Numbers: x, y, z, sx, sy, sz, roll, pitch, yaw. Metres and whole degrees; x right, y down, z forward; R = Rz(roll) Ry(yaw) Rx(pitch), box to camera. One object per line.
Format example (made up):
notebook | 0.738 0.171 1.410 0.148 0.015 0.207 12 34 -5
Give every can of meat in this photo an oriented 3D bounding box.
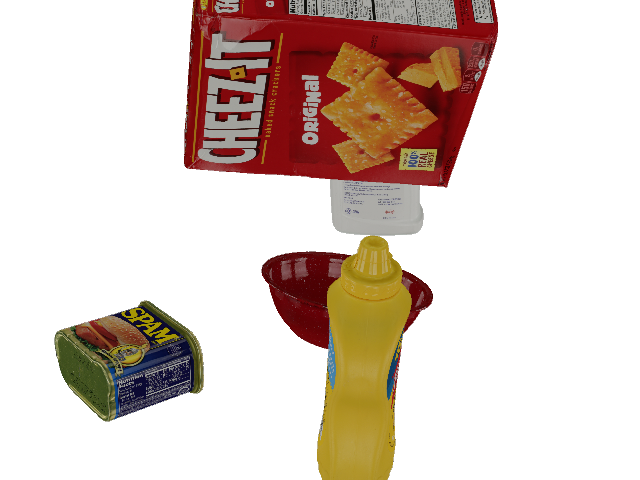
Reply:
can of meat | -0.158 0.097 0.871 0.083 0.057 0.102 -17 29 -34

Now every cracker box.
cracker box | 0.009 -0.119 0.798 0.213 0.072 0.164 3 -37 -8

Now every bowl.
bowl | 0.021 0.061 0.997 0.162 0.055 0.162 8 17 -3

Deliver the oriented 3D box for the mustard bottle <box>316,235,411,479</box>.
mustard bottle | 0.030 0.082 0.749 0.058 0.192 0.096 6 32 5

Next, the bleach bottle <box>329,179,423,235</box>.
bleach bottle | 0.060 -0.128 1.092 0.102 0.251 0.068 0 30 0
